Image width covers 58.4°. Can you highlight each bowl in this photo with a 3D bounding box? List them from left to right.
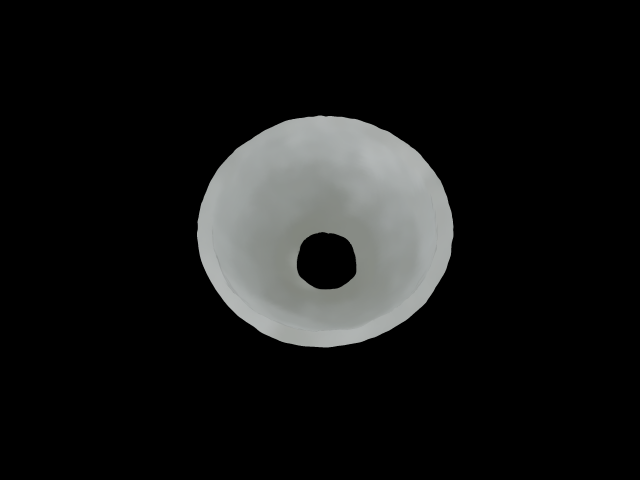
[{"bbox_3d":[0.004,0.001,0.400,0.167,0.075,0.167,0,65,0],"label":"bowl"}]
